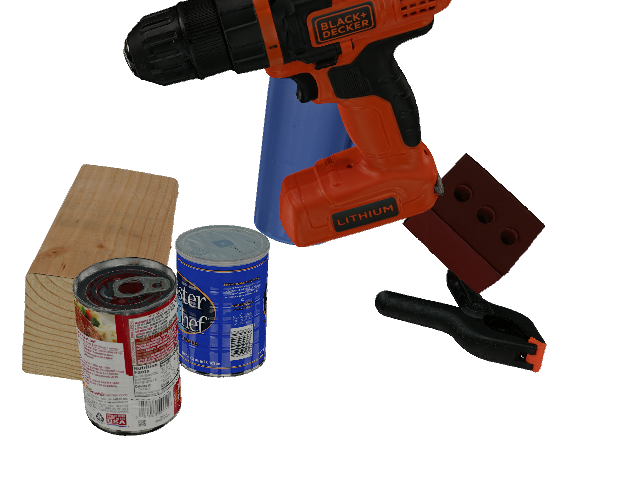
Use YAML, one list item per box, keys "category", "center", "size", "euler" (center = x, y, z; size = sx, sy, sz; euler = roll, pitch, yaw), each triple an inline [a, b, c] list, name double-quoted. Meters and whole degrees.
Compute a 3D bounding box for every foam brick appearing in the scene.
- category: "foam brick"
  center: [0.108, -0.011, 0.754]
  size: [0.053, 0.078, 0.051]
  euler: [-47, -2, -23]

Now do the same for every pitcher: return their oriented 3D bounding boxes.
- category: "pitcher"
  center: [-0.006, -0.117, 1.354]
  size: [0.144, 0.243, 0.149]
  euler: [4, 22, -15]

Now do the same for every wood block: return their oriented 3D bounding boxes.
- category: "wood block"
  center: [-0.179, 0.022, 0.895]
  size: [0.090, 0.091, 0.206]
  euler: [9, 27, -5]

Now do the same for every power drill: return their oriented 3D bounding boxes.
- category: "power drill"
  center: [-0.005, -0.080, 0.631]
  size: [0.184, 0.057, 0.187]
  euler: [-15, -41, 0]

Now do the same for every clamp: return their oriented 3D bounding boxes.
- category: "clamp"
  center: [0.152, 0.073, 1.041]
  size: [0.172, 0.039, 0.120]
  euler: [26, 38, 31]

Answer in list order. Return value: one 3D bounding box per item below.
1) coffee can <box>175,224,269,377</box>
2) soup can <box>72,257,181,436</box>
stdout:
- category: "coffee can"
  center: [-0.109, 0.066, 1.185]
  size: [0.103, 0.140, 0.103]
  euler: [2, 22, -1]
- category: "soup can"
  center: [-0.128, 0.072, 0.720]
  size: [0.068, 0.102, 0.068]
  euler: [1, 29, -1]
